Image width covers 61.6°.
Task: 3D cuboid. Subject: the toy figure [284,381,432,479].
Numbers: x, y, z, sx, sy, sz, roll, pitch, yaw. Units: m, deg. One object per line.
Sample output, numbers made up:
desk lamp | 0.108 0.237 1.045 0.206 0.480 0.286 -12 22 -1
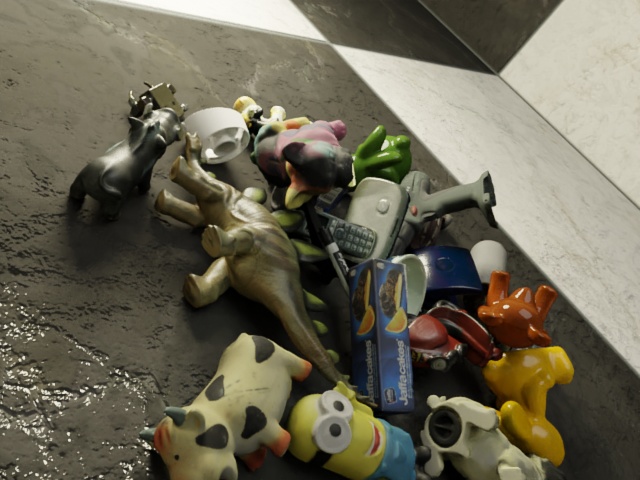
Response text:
toy figure | 0.043 0.237 0.610 0.180 0.089 0.082 33 21 -23

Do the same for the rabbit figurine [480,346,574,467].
rabbit figurine | 0.315 0.256 0.813 0.162 0.122 0.173 5 65 -35

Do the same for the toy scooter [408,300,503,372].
toy scooter | 0.195 0.154 0.812 0.184 0.075 0.135 -14 38 -44

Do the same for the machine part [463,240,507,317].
machine part | 0.328 0.071 1.060 0.079 0.079 0.243 38 34 -1

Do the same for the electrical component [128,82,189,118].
electrical component | -0.269 -0.225 0.887 0.078 0.045 0.102 57 30 -25

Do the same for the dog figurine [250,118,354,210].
dog figurine | -0.036 -0.112 0.775 0.192 0.108 0.219 5 19 14

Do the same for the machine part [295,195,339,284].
machine part | -0.002 -0.002 0.825 0.039 0.084 0.139 -17 81 -11

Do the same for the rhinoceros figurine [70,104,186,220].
rhinoceros figurine | -0.250 -0.112 0.713 0.073 0.112 0.190 32 43 -6

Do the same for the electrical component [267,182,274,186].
electrical component | -0.057 -0.110 0.964 0.063 0.021 0.094 38 33 -2

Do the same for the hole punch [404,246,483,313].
hole punch | 0.218 0.066 0.961 0.116 0.092 0.142 19 42 -21

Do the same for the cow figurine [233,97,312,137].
cow figurine | -0.092 -0.200 0.990 0.167 0.068 0.098 25 36 -4

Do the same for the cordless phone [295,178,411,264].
cordless phone | 0.043 -0.046 0.892 0.184 0.146 0.089 21 -1 -9

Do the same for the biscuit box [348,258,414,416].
biscuit box | 0.081 0.129 0.721 0.059 0.063 0.202 12 65 -32

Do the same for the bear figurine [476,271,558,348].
bear figurine | 0.314 0.109 0.856 0.120 0.132 0.195 19 -9 21

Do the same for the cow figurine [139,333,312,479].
cow figurine | -0.093 0.175 0.551 0.127 0.085 0.195 38 36 -11

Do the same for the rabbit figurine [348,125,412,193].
rabbit figurine | 0.103 -0.139 1.054 0.170 0.159 0.121 -24 77 -36

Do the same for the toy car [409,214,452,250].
toy car | 0.223 -0.029 1.105 0.089 0.053 0.202 39 33 -4

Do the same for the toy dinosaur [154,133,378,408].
toy dinosaur | -0.082 0.023 0.717 0.198 0.105 0.472 1 50 -44

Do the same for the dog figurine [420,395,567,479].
dog figurine | 0.237 0.289 0.729 0.190 0.121 0.172 23 38 -46

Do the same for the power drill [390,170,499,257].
power drill | 0.215 -0.044 0.978 0.085 0.207 0.232 55 36 -32
